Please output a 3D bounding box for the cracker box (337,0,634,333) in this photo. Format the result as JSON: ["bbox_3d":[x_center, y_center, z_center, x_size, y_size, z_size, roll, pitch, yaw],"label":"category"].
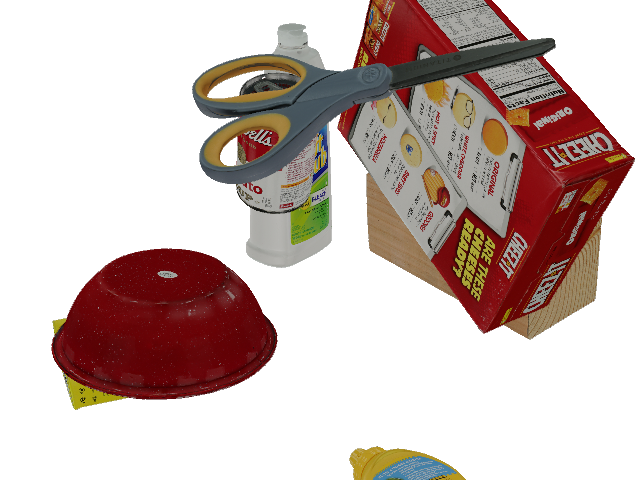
[{"bbox_3d":[0.104,-0.070,0.751,0.072,0.214,0.164,-20,-31,-25],"label":"cracker box"}]

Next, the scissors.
[{"bbox_3d":[0.017,-0.070,0.569,0.202,0.096,0.016,3,-33,23],"label":"scissors"}]

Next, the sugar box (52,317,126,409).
[{"bbox_3d":[-0.152,0.096,0.990,0.176,0.048,0.093,-13,34,-16],"label":"sugar box"}]

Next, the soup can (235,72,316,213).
[{"bbox_3d":[-0.037,-0.081,0.904,0.068,0.102,0.068,4,44,-4],"label":"soup can"}]

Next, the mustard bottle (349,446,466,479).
[{"bbox_3d":[0.089,0.230,0.929,0.096,0.058,0.192,-18,28,-31],"label":"mustard bottle"}]

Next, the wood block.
[{"bbox_3d":[0.143,-0.006,0.977,0.090,0.090,0.206,-24,36,-31],"label":"wood block"}]

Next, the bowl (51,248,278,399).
[{"bbox_3d":[-0.110,0.049,0.761,0.162,0.055,0.162,2,23,-1],"label":"bowl"}]

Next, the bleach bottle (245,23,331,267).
[{"bbox_3d":[-0.034,-0.103,1.144,0.068,0.251,0.102,20,32,36],"label":"bleach bottle"}]
